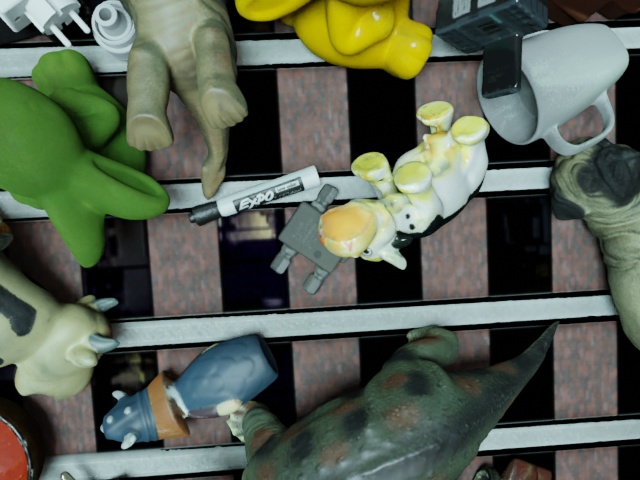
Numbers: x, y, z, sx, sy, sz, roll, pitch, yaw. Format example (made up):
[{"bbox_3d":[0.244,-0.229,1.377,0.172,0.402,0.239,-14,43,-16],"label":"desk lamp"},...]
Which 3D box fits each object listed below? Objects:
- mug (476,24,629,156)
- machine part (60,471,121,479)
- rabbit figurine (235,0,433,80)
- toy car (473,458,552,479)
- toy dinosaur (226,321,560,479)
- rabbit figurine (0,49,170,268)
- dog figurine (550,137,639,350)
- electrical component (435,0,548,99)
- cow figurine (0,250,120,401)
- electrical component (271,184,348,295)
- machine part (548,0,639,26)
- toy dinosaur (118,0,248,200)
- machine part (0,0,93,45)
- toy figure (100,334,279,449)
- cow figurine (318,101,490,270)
[{"bbox_3d":[0.207,-0.130,0.452,0.107,0.080,0.109,-28,69,-9],"label":"mug"},{"bbox_3d":[-0.155,0.301,0.474,0.079,0.079,0.243,-39,95,1],"label":"machine part"},{"bbox_3d":[0.024,-0.202,0.397,0.162,0.173,0.121,11,98,-8],"label":"rabbit figurine"},{"bbox_3d":[0.165,0.305,0.504,0.089,0.053,0.202,22,94,-1],"label":"toy car"},{"bbox_3d":[0.038,0.164,0.416,0.405,0.192,0.131,-31,98,1],"label":"toy dinosaur"},{"bbox_3d":[-0.199,-0.057,0.396,0.121,0.170,0.159,-38,95,1],"label":"rabbit figurine"},{"bbox_3d":[0.271,0.017,0.474,0.191,0.121,0.172,26,90,9],"label":"dog figurine"},{"bbox_3d":[0.130,-0.173,0.410,0.047,0.075,0.119,12,83,-40],"label":"electrical component"},{"bbox_3d":[-0.248,0.058,0.425,0.127,0.086,0.194,-26,127,-2],"label":"cow figurine"},{"bbox_3d":[-0.001,-0.001,0.485,0.063,0.021,0.094,33,91,-5],"label":"electrical component"},{"bbox_3d":[0.229,-0.304,0.442,0.201,0.087,0.201,35,93,-5],"label":"machine part"},{"bbox_3d":[-0.123,-0.229,0.344,0.105,0.199,0.470,-10,130,-3],"label":"toy dinosaur"},{"bbox_3d":[-0.268,-0.197,0.450,0.139,0.039,0.084,-22,103,-3],"label":"machine part"},{"bbox_3d":[-0.113,0.136,0.470,0.154,0.064,0.057,-27,110,-1],"label":"toy figure"},{"bbox_3d":[0.071,-0.030,0.445,0.167,0.068,0.098,-41,137,-17],"label":"cow figurine"}]
